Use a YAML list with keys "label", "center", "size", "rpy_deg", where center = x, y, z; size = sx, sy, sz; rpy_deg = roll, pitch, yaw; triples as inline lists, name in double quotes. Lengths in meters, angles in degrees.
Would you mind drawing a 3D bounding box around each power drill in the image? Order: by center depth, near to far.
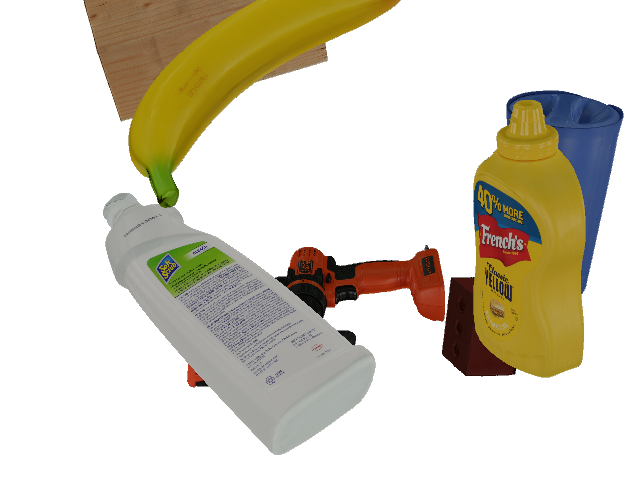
- label: "power drill"
  center: [0.049, 0.060, 1.242]
  size: [0.187, 0.057, 0.184]
  rpy_deg: [-1, 28, 3]

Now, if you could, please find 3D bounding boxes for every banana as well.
- label: "banana"
  center: [-0.037, -0.090, 0.564]
  size: [0.070, 0.197, 0.037]
  rpy_deg: [33, -27, 21]

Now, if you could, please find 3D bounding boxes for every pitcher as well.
- label: "pitcher"
  center: [0.272, -0.048, 1.279]
  size: [0.149, 0.243, 0.145]
  rpy_deg: [2, 26, 0]

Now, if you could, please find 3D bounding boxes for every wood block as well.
- label: "wood block"
  center: [-0.107, -0.199, 1.012]
  size: [0.206, 0.090, 0.091]
  rpy_deg: [-17, -43, -6]

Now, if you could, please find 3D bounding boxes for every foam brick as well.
- label: "foam brick"
  center: [0.145, 0.076, 0.956]
  size: [0.051, 0.078, 0.053]
  rpy_deg: [-2, 18, -20]

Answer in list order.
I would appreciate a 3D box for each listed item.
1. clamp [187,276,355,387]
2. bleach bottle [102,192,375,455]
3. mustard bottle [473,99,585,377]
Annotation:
- label: "clamp"
  center: [-0.064, 0.092, 1.056]
  size: [0.171, 0.039, 0.120]
  rpy_deg: [-15, 37, -30]
- label: "bleach bottle"
  center: [-0.078, 0.045, 0.820]
  size: [0.102, 0.068, 0.251]
  rpy_deg: [-30, 58, -30]
- label: "mustard bottle"
  center: [0.145, -0.005, 0.749]
  size: [0.058, 0.192, 0.096]
  rpy_deg: [-15, 28, -20]
